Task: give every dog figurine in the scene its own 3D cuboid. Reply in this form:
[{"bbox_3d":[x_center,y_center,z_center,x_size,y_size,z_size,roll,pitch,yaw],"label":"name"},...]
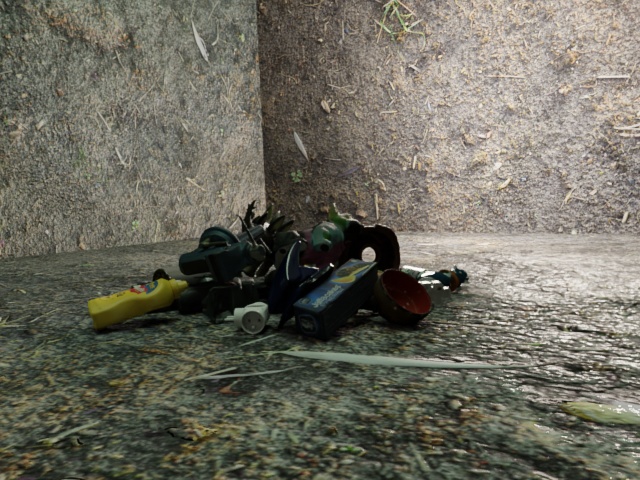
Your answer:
[{"bbox_3d":[-0.003,-0.004,1.293,0.192,0.108,0.219,-3,29,17],"label":"dog figurine"}]

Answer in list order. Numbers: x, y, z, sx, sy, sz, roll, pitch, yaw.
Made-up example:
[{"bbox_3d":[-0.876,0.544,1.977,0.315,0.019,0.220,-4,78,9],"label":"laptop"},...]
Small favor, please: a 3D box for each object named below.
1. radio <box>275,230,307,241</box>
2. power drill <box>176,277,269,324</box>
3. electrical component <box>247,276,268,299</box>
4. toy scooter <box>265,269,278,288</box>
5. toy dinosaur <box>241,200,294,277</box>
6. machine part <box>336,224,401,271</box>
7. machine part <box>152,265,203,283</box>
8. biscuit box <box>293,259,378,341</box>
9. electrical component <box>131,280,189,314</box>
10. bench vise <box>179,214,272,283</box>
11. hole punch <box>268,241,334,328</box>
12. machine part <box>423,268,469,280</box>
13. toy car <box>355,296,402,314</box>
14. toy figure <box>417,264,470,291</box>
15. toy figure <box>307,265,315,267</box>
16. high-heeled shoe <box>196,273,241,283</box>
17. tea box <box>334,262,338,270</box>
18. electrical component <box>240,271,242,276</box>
[{"bbox_3d":[-0.040,0.046,1.483,0.131,0.073,0.229,-3,-22,9],"label":"radio"},{"bbox_3d":[-0.188,0.117,1.156,0.232,0.086,0.207,-5,9,-19],"label":"power drill"},{"bbox_3d":[-0.156,0.117,1.343,0.075,0.047,0.119,-2,6,-6],"label":"electrical component"},{"bbox_3d":[-0.036,0.109,1.197,0.184,0.075,0.135,8,-24,-10],"label":"toy scooter"},{"bbox_3d":[-0.163,-0.001,1.475,0.105,0.198,0.471,36,-4,9],"label":"toy dinosaur"},{"bbox_3d":[0.126,0.041,1.406,0.179,0.179,0.056,-4,3,-17],"label":"machine part"},{"bbox_3d":[-0.355,0.102,1.435,0.079,0.079,0.243,1,5,39],"label":"machine part"},{"bbox_3d":[0.034,0.102,0.970,0.059,0.062,0.203,9,27,32],"label":"biscuit box"},{"bbox_3d":[-0.370,0.129,1.237,0.134,0.058,0.115,-5,3,-27],"label":"electrical component"},{"bbox_3d":[-0.187,0.015,1.187,0.224,0.128,0.240,-24,9,33],"label":"bench vise"},{"bbox_3d":[-0.051,0.078,0.989,0.116,0.092,0.142,-41,-11,-47],"label":"hole punch"},{"bbox_3d":[0.308,0.098,1.400,0.084,0.039,0.139,-14,13,-43],"label":"machine part"},{"bbox_3d":[0.079,0.124,1.086,0.202,0.053,0.089,-1,6,-1],"label":"toy car"},{"bbox_3d":[0.291,0.096,1.274,0.154,0.064,0.058,-7,-9,-39],"label":"toy figure"},{"bbox_3d":[-0.018,0.090,1.331,0.082,0.089,0.180,1,-1,-32],"label":"toy figure"},{"bbox_3d":[-0.272,0.122,1.392,0.145,0.086,0.248,-35,-5,-16],"label":"high-heeled shoe"},{"bbox_3d":[0.075,0.066,1.524,0.068,0.098,0.169,4,3,5],"label":"tea box"},{"bbox_3d":[-0.269,0.101,1.600,0.078,0.045,0.102,-4,4,-32],"label":"electrical component"}]
